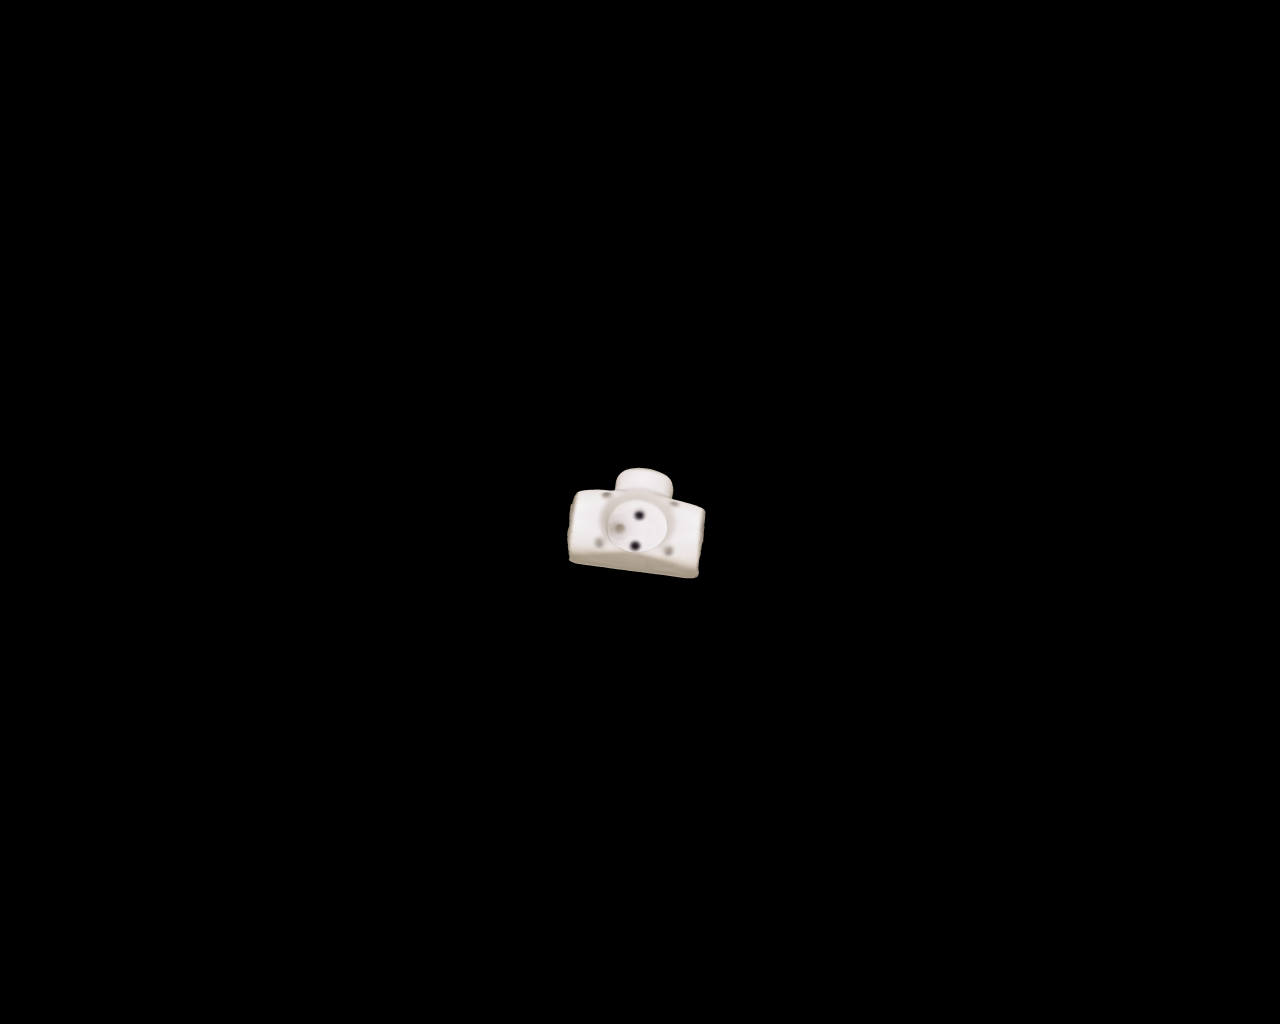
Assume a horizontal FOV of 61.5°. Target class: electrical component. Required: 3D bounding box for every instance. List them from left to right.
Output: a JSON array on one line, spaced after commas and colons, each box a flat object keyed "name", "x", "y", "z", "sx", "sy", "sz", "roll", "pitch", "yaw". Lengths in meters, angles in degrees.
[{"name": "electrical component", "x": 0.001, "y": -0.003, "z": 0.650, "sx": 0.077, "sy": 0.079, "sz": 0.044, "roll": 8, "pitch": -23, "yaw": 3}]
